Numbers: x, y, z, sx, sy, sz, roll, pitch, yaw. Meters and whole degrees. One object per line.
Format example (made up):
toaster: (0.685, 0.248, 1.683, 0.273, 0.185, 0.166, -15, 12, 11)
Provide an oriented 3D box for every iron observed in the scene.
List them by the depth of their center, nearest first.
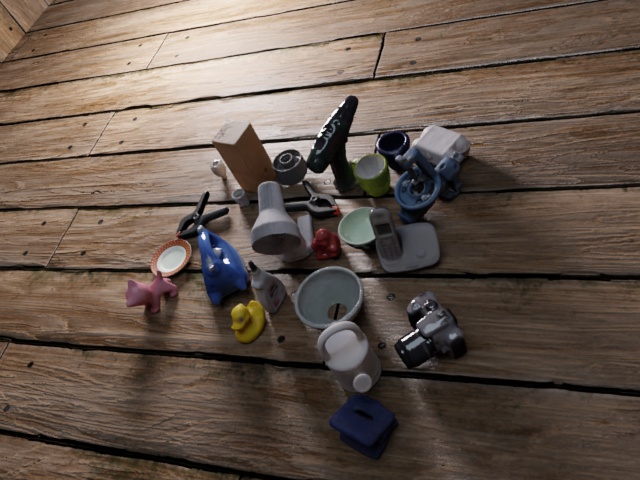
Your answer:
iron: (-0.282, 0.039, 1.508, 0.118, 0.142, 0.257, -29, 48, -1)

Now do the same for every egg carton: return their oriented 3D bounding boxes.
egg carton: (0.320, -0.245, 1.529, 0.149, 0.070, 0.107, 28, 68, 37)

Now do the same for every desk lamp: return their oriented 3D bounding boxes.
desk lamp: (-0.097, -0.032, 1.438, 0.117, 0.214, 0.203, -15, 49, 11)

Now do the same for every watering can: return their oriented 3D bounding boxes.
watering can: (0.061, 0.234, 1.173, 0.101, 0.195, 0.172, -45, 50, -15)

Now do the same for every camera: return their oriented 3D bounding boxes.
camera: (0.216, 0.194, 1.203, 0.137, 0.101, 0.142, -32, 48, -3)

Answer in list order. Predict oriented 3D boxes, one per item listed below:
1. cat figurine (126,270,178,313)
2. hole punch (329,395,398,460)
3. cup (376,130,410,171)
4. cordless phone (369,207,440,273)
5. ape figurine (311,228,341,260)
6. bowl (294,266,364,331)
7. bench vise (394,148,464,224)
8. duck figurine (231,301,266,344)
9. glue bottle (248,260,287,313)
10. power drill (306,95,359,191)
cat figurine: (-0.459, 0.134, 1.522, 0.128, 0.118, 0.067, -46, 50, -15)
hole punch: (0.085, 0.359, 1.133, 0.108, 0.091, 0.101, 19, 63, 33)
cup: (0.209, -0.225, 1.543, 0.091, 0.095, 0.117, -21, 48, 6)
cordless phone: (0.193, -0.012, 1.319, 0.147, 0.185, 0.094, -13, 50, 13)
ape figurine: (0.013, 0.005, 1.444, 0.076, 0.092, 0.077, -44, 50, -14)
bowl: (0.029, 0.149, 1.335, 0.167, 0.075, 0.167, -11, 50, 14)
bench vise: (0.252, -0.165, 1.393, 0.121, 0.220, 0.208, 22, 65, 35)
duck figurine: (-0.181, 0.187, 1.385, 0.077, 0.086, 0.104, 6, 56, 27)
glue bottle: (-0.135, 0.103, 1.374, 0.037, 0.174, 0.078, 6, 56, 27)
power drill: (0.057, -0.244, 1.546, 0.075, 0.209, 0.230, 20, 63, 34)
